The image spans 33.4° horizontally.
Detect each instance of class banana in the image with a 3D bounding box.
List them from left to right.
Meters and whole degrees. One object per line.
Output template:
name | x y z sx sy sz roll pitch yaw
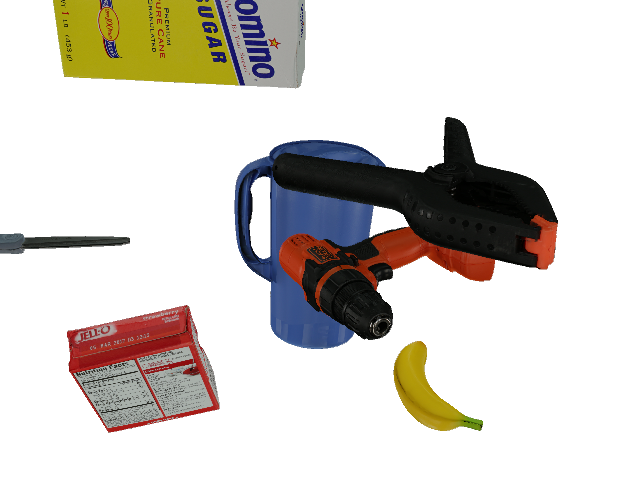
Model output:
banana | 0.121 0.172 1.251 0.069 0.037 0.198 9 21 -20

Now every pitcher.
pitcher | -0.013 0.005 1.307 0.149 0.243 0.144 16 24 28

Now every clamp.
clamp | 0.073 -0.032 0.714 0.164 0.036 0.210 -13 28 -21

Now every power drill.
power drill | 0.074 0.027 1.042 0.187 0.057 0.185 -13 29 -23

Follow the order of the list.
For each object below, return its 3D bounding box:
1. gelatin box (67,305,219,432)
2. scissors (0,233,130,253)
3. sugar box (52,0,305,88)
gelatin box | -0.106 0.079 0.646 0.073 0.030 0.089 -12 -36 -1
scissors | -0.266 0.010 0.871 0.202 0.016 0.096 5 24 6
sugar box | -0.100 -0.162 0.767 0.176 0.093 0.048 4 35 7
